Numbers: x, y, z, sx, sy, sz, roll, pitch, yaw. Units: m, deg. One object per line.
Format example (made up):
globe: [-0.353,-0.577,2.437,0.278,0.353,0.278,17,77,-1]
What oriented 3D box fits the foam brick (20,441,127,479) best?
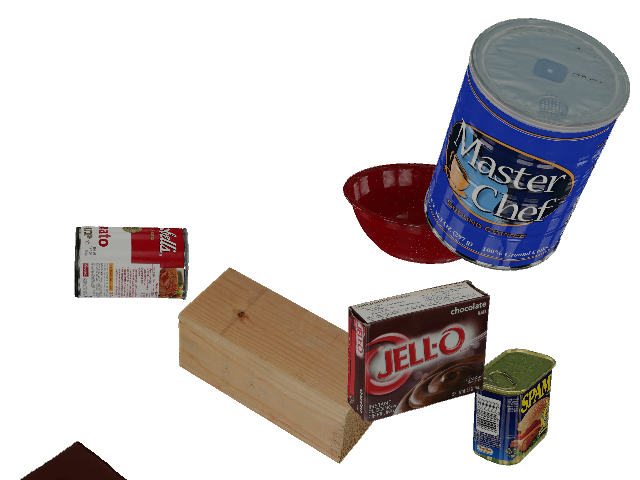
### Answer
foam brick: [-0.099,0.138,0.466,0.078,0.051,0.052,27,45,35]

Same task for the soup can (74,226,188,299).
soup can: [-0.177,0.021,0.996,0.102,0.068,0.068,1,0,-11]

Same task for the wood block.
wood block: [-0.038,0.126,1.105,0.206,0.090,0.090,28,48,21]

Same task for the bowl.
bowl: [0.101,-0.021,1.022,0.162,0.055,0.162,2,24,-1]

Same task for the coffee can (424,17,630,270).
coffee can: [0.135,-0.063,0.721,0.102,0.103,0.140,0,-40,-11]

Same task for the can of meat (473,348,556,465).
can of meat: [0.195,0.168,1.082,0.058,0.084,0.101,12,22,33]

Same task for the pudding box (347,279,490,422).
pudding box: [0.077,0.087,0.850,0.113,0.090,0.039,-13,29,-24]
